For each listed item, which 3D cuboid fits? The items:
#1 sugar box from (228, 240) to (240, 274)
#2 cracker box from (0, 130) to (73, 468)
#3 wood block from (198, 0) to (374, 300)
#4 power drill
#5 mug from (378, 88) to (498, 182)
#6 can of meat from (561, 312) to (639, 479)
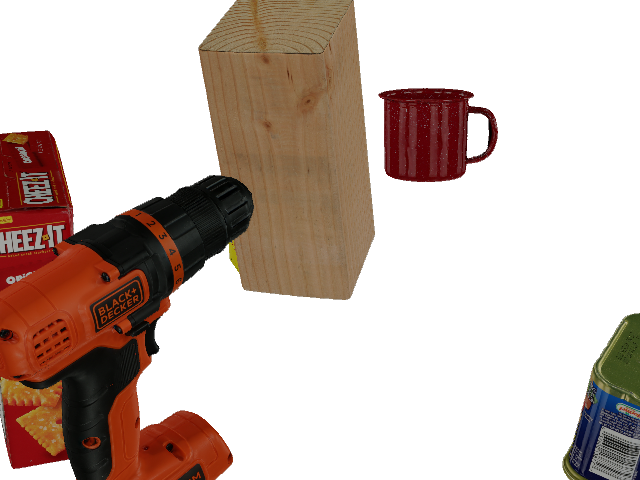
[{"bbox_3d":[-0.087,-0.041,1.309,0.048,0.176,0.093,-12,26,-17],"label":"sugar box"},{"bbox_3d":[-0.225,0.041,0.833,0.072,0.214,0.164,-7,27,-17],"label":"cracker box"},{"bbox_3d":[-0.019,-0.066,0.791,0.090,0.206,0.090,5,37,17],"label":"wood block"},{"bbox_3d":[-0.101,0.070,0.621,0.057,0.188,0.184,22,42,38],"label":"power drill"},{"bbox_3d":[0.116,-0.104,1.052,0.117,0.081,0.093,2,15,10],"label":"mug"},{"bbox_3d":[0.205,0.107,0.701,0.057,0.084,0.101,21,35,23],"label":"can of meat"}]
